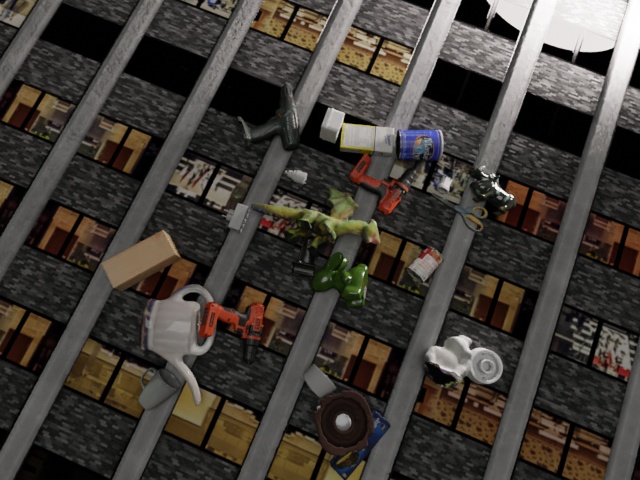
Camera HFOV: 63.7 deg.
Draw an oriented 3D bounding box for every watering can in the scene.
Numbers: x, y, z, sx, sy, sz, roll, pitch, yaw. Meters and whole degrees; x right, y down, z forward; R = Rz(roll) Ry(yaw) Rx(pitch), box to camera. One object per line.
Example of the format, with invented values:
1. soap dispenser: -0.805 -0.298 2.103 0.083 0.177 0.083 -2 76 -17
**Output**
1. watering can: -0.427 0.303 1.533 0.224 0.352 0.103 4 -15 -1

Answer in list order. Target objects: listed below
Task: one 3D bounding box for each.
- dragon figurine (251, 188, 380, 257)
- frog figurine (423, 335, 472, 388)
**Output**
1. dragon figurine: 0.005 -0.083 1.640 0.413 0.119 0.247 31 49 21
2. frog figurine: 0.389 0.357 1.552 0.138 0.120 0.162 13 39 27
